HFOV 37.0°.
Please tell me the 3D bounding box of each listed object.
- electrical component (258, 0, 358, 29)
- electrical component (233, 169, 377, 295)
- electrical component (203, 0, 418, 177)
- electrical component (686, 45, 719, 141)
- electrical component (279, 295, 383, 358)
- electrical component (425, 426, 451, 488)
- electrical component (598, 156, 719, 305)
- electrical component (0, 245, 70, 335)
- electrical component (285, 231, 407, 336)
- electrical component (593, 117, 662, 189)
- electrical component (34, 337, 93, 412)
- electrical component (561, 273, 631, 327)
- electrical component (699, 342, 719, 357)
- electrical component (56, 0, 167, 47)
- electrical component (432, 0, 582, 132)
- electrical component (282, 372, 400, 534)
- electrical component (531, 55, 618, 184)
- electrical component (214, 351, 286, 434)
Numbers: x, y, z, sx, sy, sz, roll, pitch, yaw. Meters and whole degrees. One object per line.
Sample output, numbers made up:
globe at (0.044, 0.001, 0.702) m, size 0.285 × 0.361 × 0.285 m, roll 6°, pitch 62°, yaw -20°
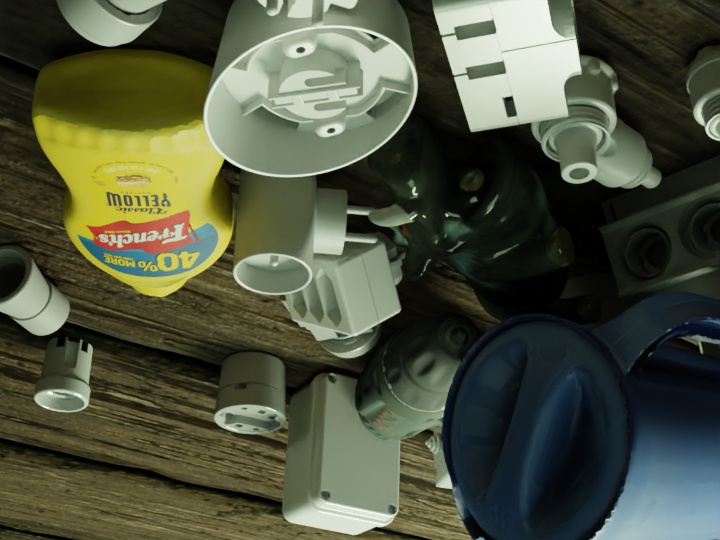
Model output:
electrical component at (-0.025, -0.130, 0.438) m, size 0.066 × 0.076 × 0.047 m, roll 12°, pitch 147°, yaw -18°
electrical component at (-0.029, -0.028, 0.604) m, size 0.079 × 0.077 × 0.044 m, roll 5°, pitch 148°, yaw -7°
electrical component at (-0.022, -0.093, 0.511) m, size 0.099 × 0.064 × 0.099 m, roll 1°, pitch 149°, yaw 0°
electrical component at (0.181, -0.080, 0.528) m, size 0.035 × 0.061 × 0.035 m, roll 1°, pitch 149°, yaw 0°
electrical component at (-0.013, 0.027, 0.726) m, size 0.066 × 0.048 × 0.055 m, roll -11°, pitch 139°, yaw 19°
electrical component at (0.104, 0.147, 0.902) m, size 0.096 × 0.061 × 0.061 m, roll 10°, pitch 147°, yaw -14°
electrical component at (0.210, -0.022, 0.619) m, size 0.121 × 0.078 × 0.063 m, roll -23°, pitch 163°, yaw 34°
electrical component at (-0.224, 0.017, 0.719) m, size 0.044 × 0.044 × 0.065 m, roll -7°, pitch 152°, yaw 12°
electrical component at (0.000, 0.000, 0.661) m, size 0.066 × 0.077 × 0.047 m, roll 10°, pitch 120°, yaw 51°
electrical component at (0.142, -0.061, 0.588) m, size 0.061 × 0.035 × 0.035 m, roll 23°, pitch 142°, yaw -36°
electrical component at (-0.223, 0.079, 0.814) m, size 0.040 × 0.046 × 0.040 m, roll 1°, pitch 149°, yaw 0°
electrical component at (0.161, 0.036, 0.733) m, size 0.055 × 0.047 × 0.055 m, roll 1°, pitch 149°, yaw 0°
electrical component at (0.275, 0.065, 0.767) m, size 0.057 × 0.058 × 0.078 m, roll -12°, pitch 147°, yaw 14°
electrical component at (-0.102, -0.129, 0.472) m, size 0.045 × 0.045 × 0.055 m, roll 27°, pitch 140°, yaw -36°
electrical component at (0.070, -0.112, 0.491) m, size 0.056 × 0.050 × 0.089 m, roll -8°, pitch 147°, yaw 14°
electrical component at (-0.013, 0.145, 0.853) m, size 0.078 × 0.113 × 0.057 m, roll 18°, pitch 148°, yaw -25°
electrical component at (0.108, -0.073, 0.541) m, size 0.048 × 0.062 × 0.048 m, roll 1°, pitch 149°, yaw 0°
electrical component at (-0.084, 0.095, 0.835) m, size 0.055 × 0.047 × 0.055 m, roll 1°, pitch 149°, yaw 0°
